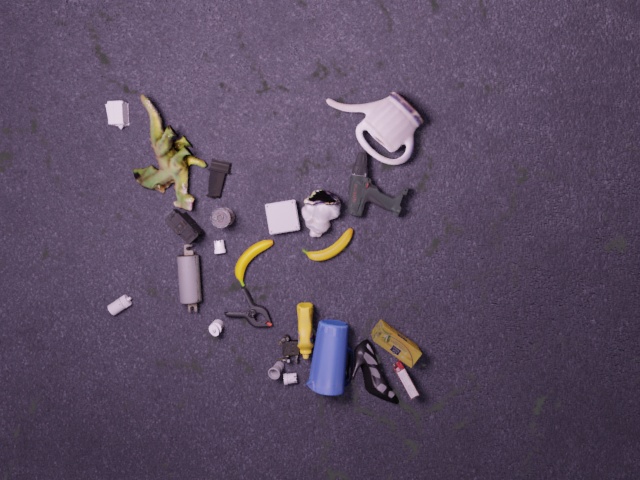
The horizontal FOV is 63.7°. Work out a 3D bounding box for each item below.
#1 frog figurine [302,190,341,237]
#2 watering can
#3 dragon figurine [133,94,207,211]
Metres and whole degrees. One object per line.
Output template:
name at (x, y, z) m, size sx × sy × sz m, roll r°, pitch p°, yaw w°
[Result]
frog figurine at (0.006, -0.091, 1.816) m, size 0.137 × 0.125 × 0.155 m, roll -9°, pitch 130°, yaw -8°
watering can at (0.206, -0.424, 1.785) m, size 0.224 × 0.104 × 0.347 m, roll -45°, pitch 92°, yaw 1°
dragon figurine at (-0.557, -0.278, 1.795) m, size 0.241 × 0.123 × 0.410 m, roll -40°, pitch 91°, yaw 10°
